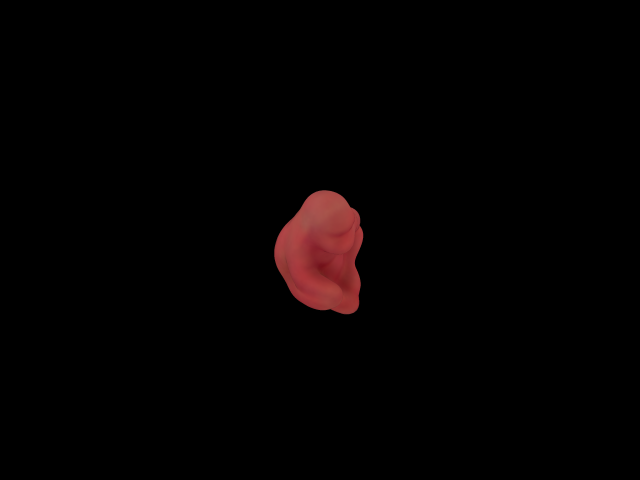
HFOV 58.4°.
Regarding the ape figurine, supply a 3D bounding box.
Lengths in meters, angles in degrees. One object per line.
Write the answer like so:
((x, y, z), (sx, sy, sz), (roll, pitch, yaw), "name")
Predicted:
((0.004, 0.001, 0.400), (0.076, 0.092, 0.078), (32, 64, 18), "ape figurine")
